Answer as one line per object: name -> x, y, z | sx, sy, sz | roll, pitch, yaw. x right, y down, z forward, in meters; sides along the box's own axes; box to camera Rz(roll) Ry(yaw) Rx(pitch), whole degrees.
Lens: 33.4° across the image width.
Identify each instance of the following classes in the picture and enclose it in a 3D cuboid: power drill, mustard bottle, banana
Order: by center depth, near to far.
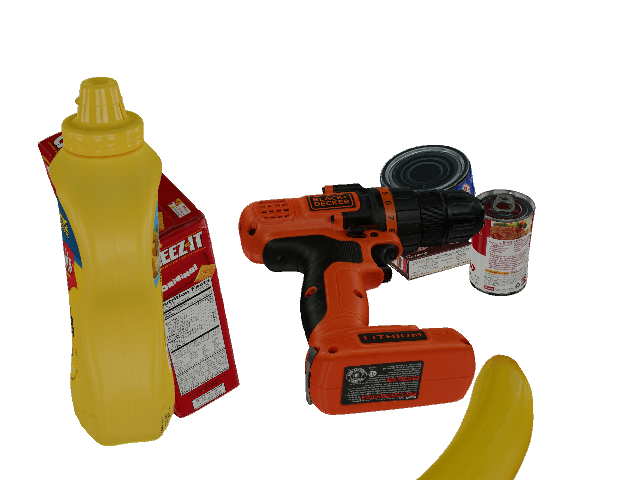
banana -> 0.065, 0.118, 0.552 | 0.070, 0.037, 0.197 | 21, 40, 37
mustard bottle -> -0.111, 0.007, 0.572 | 0.058, 0.192, 0.096 | -4, 26, -12
power drill -> 0.044, 0.030, 0.733 | 0.184, 0.057, 0.188 | -6, 38, -8

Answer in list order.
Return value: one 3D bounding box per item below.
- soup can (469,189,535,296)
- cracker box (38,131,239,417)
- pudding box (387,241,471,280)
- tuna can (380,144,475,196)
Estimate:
soup can -> 0.203, 0.003, 1.201 | 0.068, 0.102, 0.068 | -1, 32, 1
cracker box -> -0.151, 0.025, 0.894 | 0.072, 0.214, 0.164 | -30, 51, -22
pudding box -> 0.157, 0.016, 1.599 | 0.113, 0.039, 0.090 | -17, 26, -20
tuna can -> 0.098, -0.053, 0.987 | 0.086, 0.034, 0.086 | -9, 37, 7
